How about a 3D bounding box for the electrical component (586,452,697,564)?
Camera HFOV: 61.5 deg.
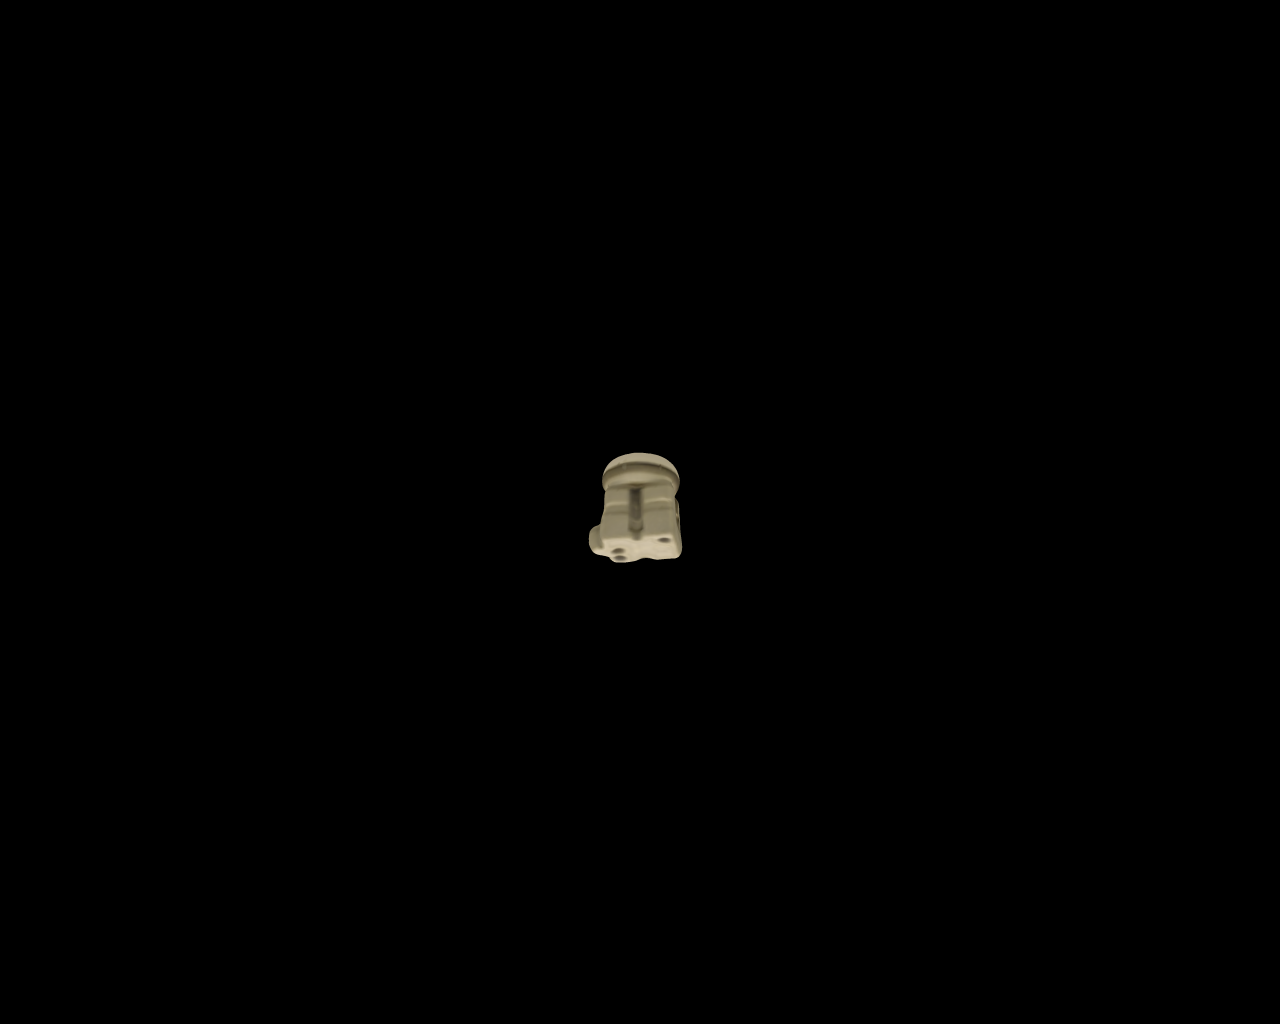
[{"bbox_3d":[0.001,-0.003,0.650,0.066,0.055,0.048,-4,-28,7],"label":"electrical component"}]
